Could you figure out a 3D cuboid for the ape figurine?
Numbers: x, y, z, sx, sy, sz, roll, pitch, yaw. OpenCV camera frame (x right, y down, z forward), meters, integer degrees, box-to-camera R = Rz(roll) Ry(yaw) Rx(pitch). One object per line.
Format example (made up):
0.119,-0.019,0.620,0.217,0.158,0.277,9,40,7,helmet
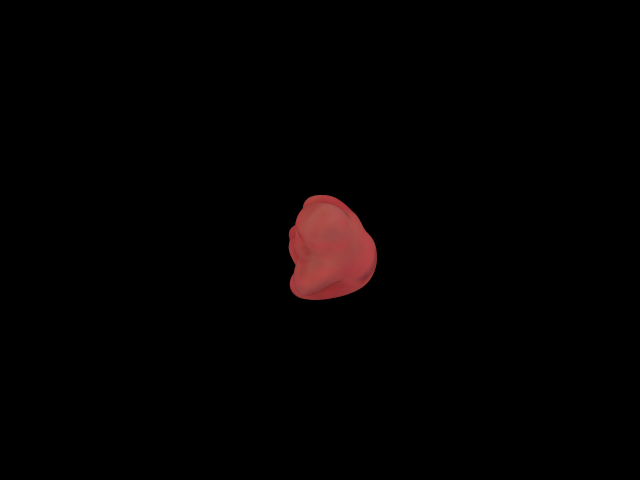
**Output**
0.004,0.001,0.400,0.076,0.092,0.078,26,69,11,ape figurine
